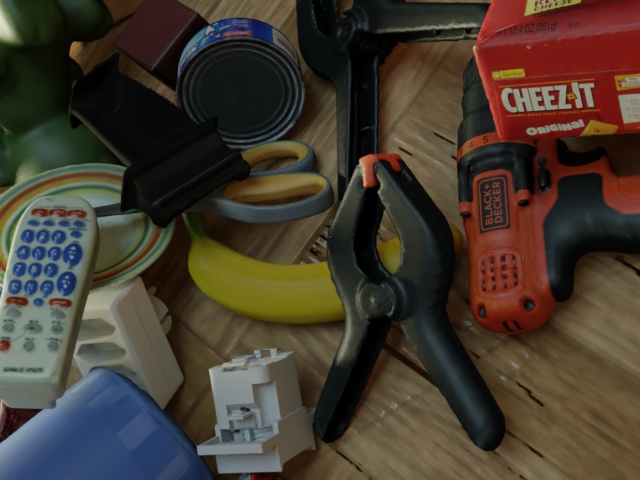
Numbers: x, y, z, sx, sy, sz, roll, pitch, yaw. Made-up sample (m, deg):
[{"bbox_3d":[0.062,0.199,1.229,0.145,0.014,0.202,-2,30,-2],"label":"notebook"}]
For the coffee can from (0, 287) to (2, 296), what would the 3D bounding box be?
[{"bbox_3d":[-0.260,0.050,0.753,0.140,0.102,0.103,-42,56,6],"label":"coffee can"}]

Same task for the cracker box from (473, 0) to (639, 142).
[{"bbox_3d":[0.188,-0.148,0.571,0.164,0.072,0.213,-1,45,27],"label":"cracker box"}]

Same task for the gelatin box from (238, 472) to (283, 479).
[{"bbox_3d":[-0.054,0.173,0.607,0.030,0.073,0.089,41,90,-2],"label":"gelatin box"}]

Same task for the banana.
[{"bbox_3d":[-0.009,0.019,0.663,0.198,0.037,0.069,4,92,26],"label":"banana"}]

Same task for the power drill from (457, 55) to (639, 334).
[{"bbox_3d":[0.167,-0.046,0.594,0.188,0.057,0.184,-12,63,26],"label":"power drill"}]

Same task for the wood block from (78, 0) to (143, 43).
[{"bbox_3d":[-0.136,-0.252,0.825,0.206,0.090,0.090,-25,59,17],"label":"wood block"}]

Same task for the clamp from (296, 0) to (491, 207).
[{"bbox_3d":[0.027,-0.121,0.698,0.165,0.036,0.210,-59,41,24],"label":"clamp"}]

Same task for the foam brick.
[{"bbox_3d":[-0.097,-0.132,0.760,0.053,0.078,0.051,37,90,35],"label":"foam brick"}]

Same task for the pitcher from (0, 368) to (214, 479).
[{"bbox_3d":[-0.174,0.195,0.604,0.242,0.149,0.145,-42,94,-21],"label":"pitcher"}]

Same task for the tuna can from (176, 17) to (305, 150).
[{"bbox_3d":[-0.054,-0.105,0.718,0.086,0.086,0.034,-27,36,16],"label":"tuna can"}]

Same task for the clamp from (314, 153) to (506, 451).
[{"bbox_3d":[0.034,0.040,0.604,0.120,0.039,0.171,-15,82,30],"label":"clamp"}]

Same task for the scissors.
[{"bbox_3d":[-0.087,-0.036,0.703,0.202,0.016,0.096,0,34,12],"label":"scissors"}]

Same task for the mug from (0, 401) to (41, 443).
[{"bbox_3d":[-0.206,0.127,0.702,0.117,0.081,0.093,-5,67,27],"label":"mug"}]
